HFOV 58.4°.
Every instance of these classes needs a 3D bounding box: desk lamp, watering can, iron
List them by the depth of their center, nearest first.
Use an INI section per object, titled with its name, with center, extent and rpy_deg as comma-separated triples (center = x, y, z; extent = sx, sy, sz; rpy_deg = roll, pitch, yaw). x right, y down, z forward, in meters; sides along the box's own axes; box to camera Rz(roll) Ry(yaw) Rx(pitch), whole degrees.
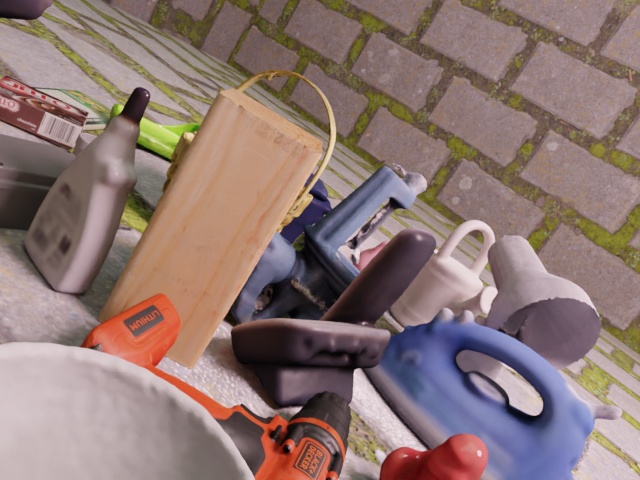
[iron]
center = 0.169, 0.154, 0.604
extent = 0.257, 0.141, 0.119
rpy_deg = 39, 16, 24
[desk lamp]
center = 0.218, 0.106, 0.717
extent = 0.118, 0.213, 0.203
rpy_deg = 27, 15, -19
[watering can]
center = 0.205, 0.061, 0.880
extent = 0.172, 0.194, 0.101
rpy_deg = 42, 17, 33

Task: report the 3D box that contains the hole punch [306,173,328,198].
[hole punch]
center = -0.052, -0.084, 1.025
extent = 0.101, 0.091, 0.108
rpy_deg = 22, 17, -35

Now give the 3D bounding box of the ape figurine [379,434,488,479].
[ape figurine]
center = 0.092, 0.185, 0.437
extent = 0.076, 0.092, 0.077
rpy_deg = 23, 17, -32

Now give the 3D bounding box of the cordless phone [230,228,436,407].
[cordless phone]
center = 0.019, 0.056, 0.524
extent = 0.094, 0.185, 0.148
rpy_deg = 42, 17, 34

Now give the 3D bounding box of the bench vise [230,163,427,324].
[bench vise]
center = 0.013, 0.009, 0.594
extent = 0.121, 0.219, 0.208
rpy_deg = 42, 17, 35

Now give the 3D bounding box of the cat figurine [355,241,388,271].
[cat figurine]
center = 0.048, 0.041, 0.768
extent = 0.128, 0.117, 0.067
rpy_deg = 30, 14, -9

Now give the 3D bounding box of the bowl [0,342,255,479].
[bowl]
center = -0.111, 0.124, 0.245
extent = 0.167, 0.074, 0.167
rpy_deg = 30, 14, -8

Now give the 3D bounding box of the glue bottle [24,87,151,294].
[glue bottle]
center = -0.179, -0.045, 0.463
extent = 0.078, 0.173, 0.037
rpy_deg = 41, 17, 31

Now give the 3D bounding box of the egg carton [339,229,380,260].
[egg carton]
center = 0.046, 0.022, 0.925
extent = 0.107, 0.069, 0.150
rpy_deg = 32, 14, -2

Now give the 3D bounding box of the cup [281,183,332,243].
[cup]
center = -0.033, -0.033, 0.889
extent = 0.117, 0.095, 0.092
rpy_deg = 36, 15, 15

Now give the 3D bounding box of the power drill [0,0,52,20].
[power drill]
center = -0.336, -0.146, 0.393
extent = 0.230, 0.208, 0.075
rpy_deg = 26, 16, -25
